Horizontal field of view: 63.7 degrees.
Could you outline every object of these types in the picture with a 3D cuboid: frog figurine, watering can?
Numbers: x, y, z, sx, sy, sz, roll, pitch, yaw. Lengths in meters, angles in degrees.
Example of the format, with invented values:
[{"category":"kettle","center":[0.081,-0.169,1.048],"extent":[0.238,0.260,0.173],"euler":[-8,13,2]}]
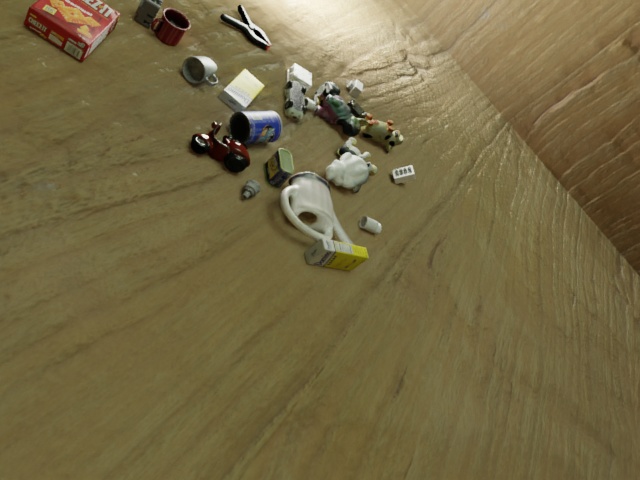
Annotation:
[{"category":"frog figurine","center":[0.093,-0.245,1.810],"extent":[0.158,0.122,0.139],"euler":[20,66,-47]},{"category":"watering can","center":[0.005,-0.081,1.610],"extent":[0.344,0.102,0.230],"euler":[29,42,-36]}]
